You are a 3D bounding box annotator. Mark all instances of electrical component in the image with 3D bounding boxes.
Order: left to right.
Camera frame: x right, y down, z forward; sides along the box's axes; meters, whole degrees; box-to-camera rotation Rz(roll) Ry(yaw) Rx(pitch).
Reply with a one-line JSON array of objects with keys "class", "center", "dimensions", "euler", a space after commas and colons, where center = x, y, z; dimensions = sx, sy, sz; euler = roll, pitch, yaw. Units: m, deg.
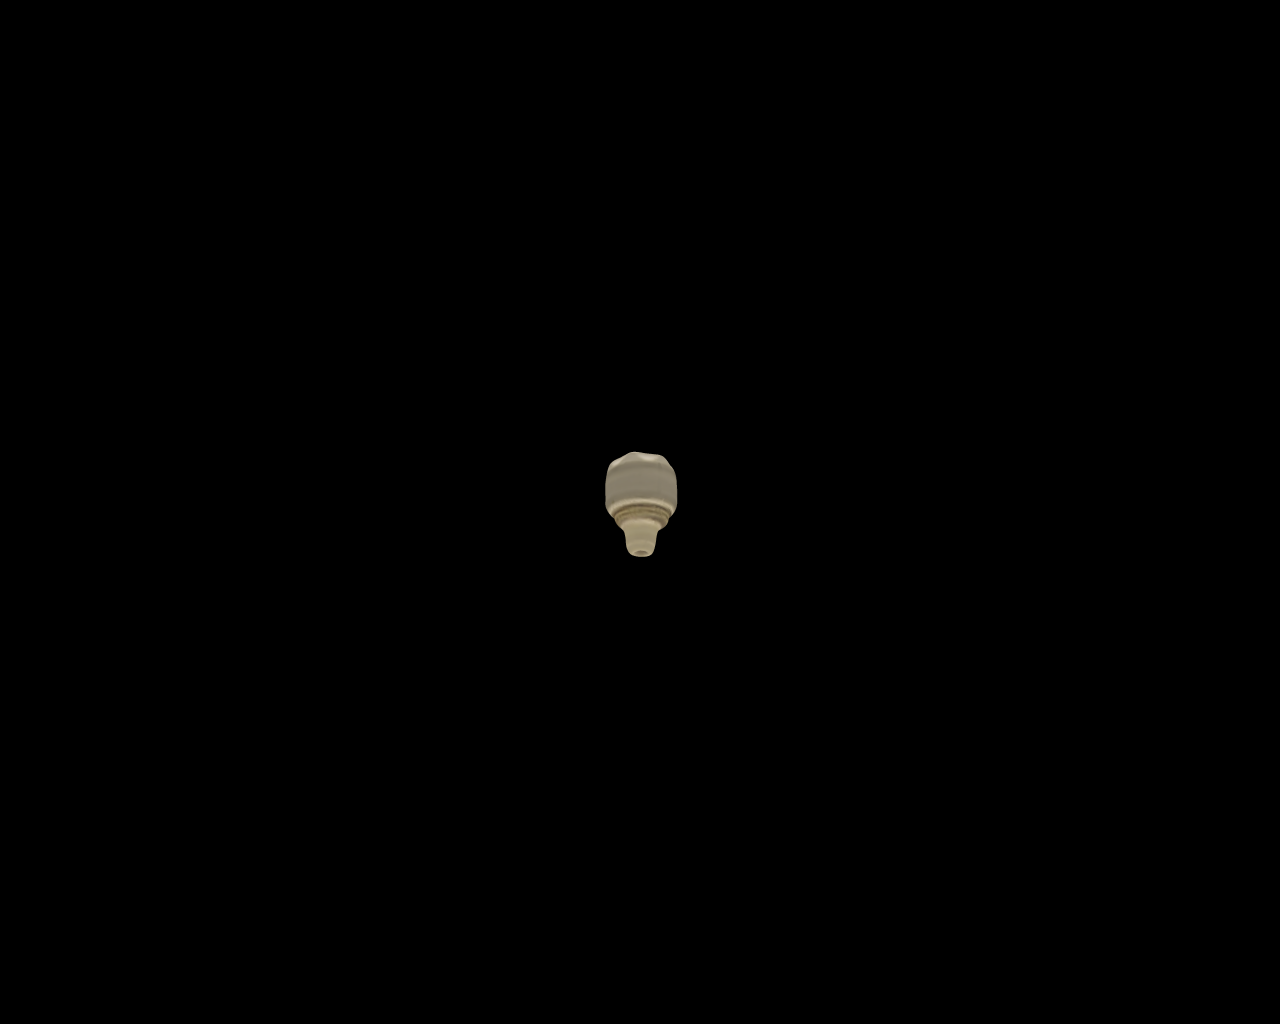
[{"class": "electrical component", "center": [0.001, -0.003, 0.650], "dimensions": [0.043, 0.062, 0.043], "euler": [0, -23, 0]}]
